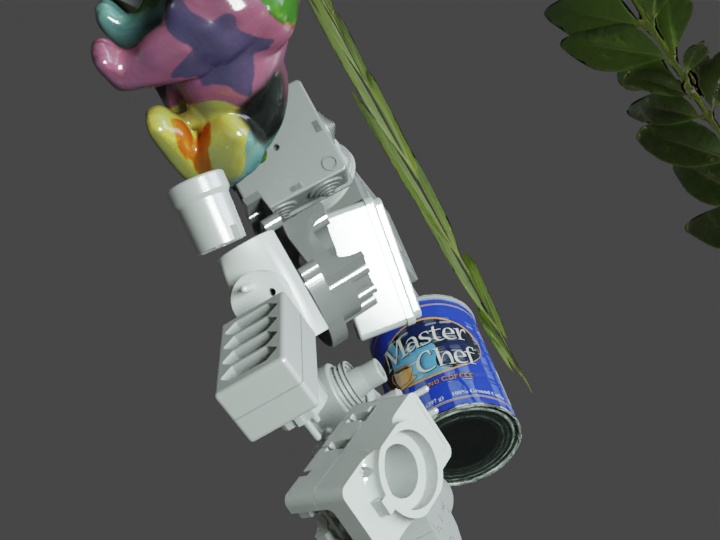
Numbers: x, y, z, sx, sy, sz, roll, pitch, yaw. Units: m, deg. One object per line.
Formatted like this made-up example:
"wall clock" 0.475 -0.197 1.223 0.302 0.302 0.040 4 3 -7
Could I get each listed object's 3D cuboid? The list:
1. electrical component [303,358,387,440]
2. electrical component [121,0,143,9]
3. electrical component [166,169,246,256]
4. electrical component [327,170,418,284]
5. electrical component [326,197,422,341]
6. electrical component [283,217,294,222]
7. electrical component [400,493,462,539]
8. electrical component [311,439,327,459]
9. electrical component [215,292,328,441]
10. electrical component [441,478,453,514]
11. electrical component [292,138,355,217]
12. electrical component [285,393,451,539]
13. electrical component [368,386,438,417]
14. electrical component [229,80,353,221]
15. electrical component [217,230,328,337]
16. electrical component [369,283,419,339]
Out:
"electrical component" -0.012 0.081 0.719 0.048 0.062 0.048 57 11 -17
"electrical component" -0.143 -0.234 0.845 0.150 0.062 0.089 20 37 -47
"electrical component" -0.099 -0.037 0.700 0.040 0.040 0.046 -26 93 -80
"electrical component" 0.003 -0.039 1.148 0.108 0.056 0.108 48 16 -50
"electrical component" 0.000 0.000 0.905 0.109 0.056 0.108 171 -101 -81
"electrical component" -0.054 -0.019 0.869 0.040 0.040 0.046 55 5 -26
"electrical component" 0.032 0.174 0.706 0.080 0.051 0.080 57 11 -17
"electrical component" -0.002 0.122 0.698 0.040 0.046 0.040 57 11 -17
"electrical component" -0.044 0.069 0.640 0.075 0.047 0.083 56 11 -24
"electrical component" 0.035 0.163 0.787 0.065 0.044 0.044 39 23 -52
"electrical component" -0.049 -0.091 0.980 0.051 0.080 0.080 45 18 -42
"electrical component" 0.009 0.119 0.625 0.050 0.056 0.089 57 44 -16
"electrical component" 0.018 0.108 0.752 0.047 0.077 0.065 47 16 -52
"electrical component" -0.064 -0.091 0.854 0.099 0.100 0.048 62 -3 9
"electrical component" -0.062 0.018 0.706 0.077 0.044 0.079 60 10 2
"electrical component" 0.025 0.032 1.037 0.081 0.064 0.042 57 12 -14
